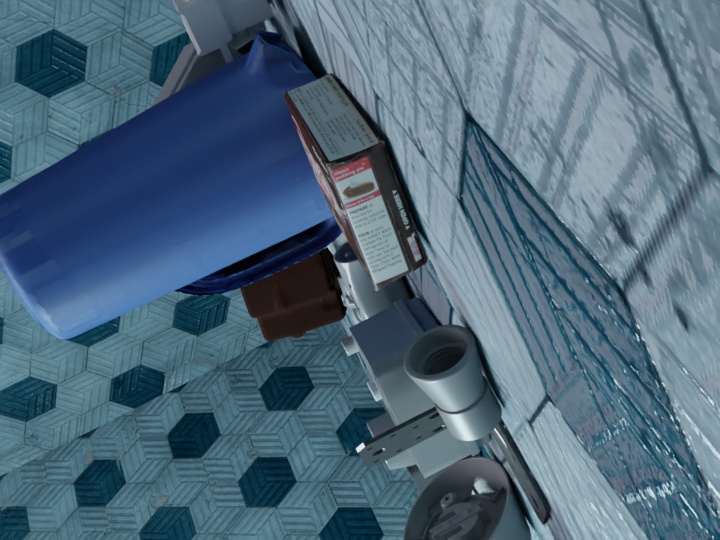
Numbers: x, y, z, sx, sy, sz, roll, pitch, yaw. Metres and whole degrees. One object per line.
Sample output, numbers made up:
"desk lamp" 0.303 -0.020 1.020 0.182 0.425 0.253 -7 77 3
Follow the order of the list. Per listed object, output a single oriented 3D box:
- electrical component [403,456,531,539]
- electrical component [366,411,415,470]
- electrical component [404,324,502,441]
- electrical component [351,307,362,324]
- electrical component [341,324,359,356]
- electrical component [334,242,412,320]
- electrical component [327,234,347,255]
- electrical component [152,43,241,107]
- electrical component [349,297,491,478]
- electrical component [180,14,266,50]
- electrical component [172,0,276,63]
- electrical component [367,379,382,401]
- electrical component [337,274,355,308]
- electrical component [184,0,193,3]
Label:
"electrical component" 0.081 0.198 0.822 0.064 0.099 0.099 58 179 -28
"electrical component" 0.054 0.136 0.872 0.044 0.077 0.079 66 175 -28
"electrical component" 0.058 0.070 0.637 0.065 0.044 0.044 60 179 -35
"electrical component" 0.014 0.036 1.011 0.043 0.043 0.062 63 175 9
"electrical component" 0.012 0.067 1.103 0.048 0.062 0.048 63 176 7
"electrical component" 0.010 0.008 0.859 0.077 0.043 0.079 65 176 -24
"electrical component" -0.032 -0.057 0.888 0.078 0.058 0.057 66 173 -34
"electrical component" -0.108 -0.110 0.845 0.109 0.108 0.056 31 167 -25
"electrical component" 0.045 0.086 0.799 0.113 0.057 0.078 65 176 -27
"electrical component" -0.119 -0.223 0.872 0.099 0.064 0.099 63 177 6
"electrical component" -0.109 -0.217 0.758 0.078 0.063 0.121 69 176 -57
"electrical component" 0.037 0.085 0.871 0.048 0.062 0.048 63 176 7
"electrical component" 0.000 0.000 0.950 0.048 0.048 0.062 -136 27 -80
"electrical component" -0.100 -0.217 0.665 0.096 0.062 0.061 63 176 11
